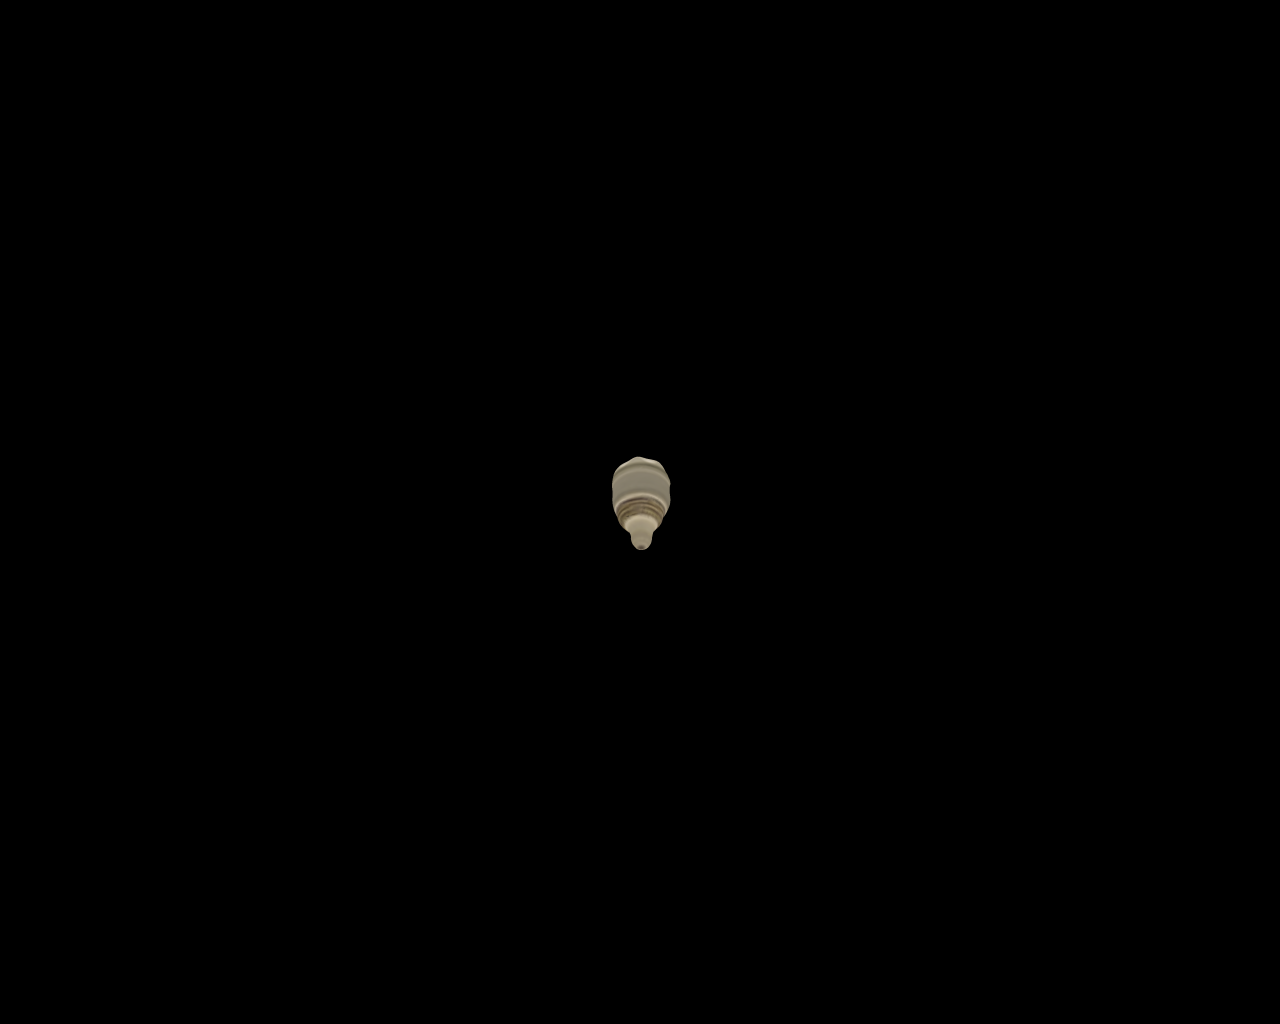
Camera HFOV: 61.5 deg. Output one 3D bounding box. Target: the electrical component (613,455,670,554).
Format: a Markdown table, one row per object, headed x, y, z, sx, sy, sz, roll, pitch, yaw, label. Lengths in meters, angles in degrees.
| x | y | z | sx | sy | sz | roll | pitch | yaw | label |
| --- | --- | --- | --- | --- | --- | --- | --- | --- | --- |
| 0.001 | -0.003 | 0.650 | 0.035 | 0.061 | 0.035 | 0 | -38 | 0 | electrical component |
